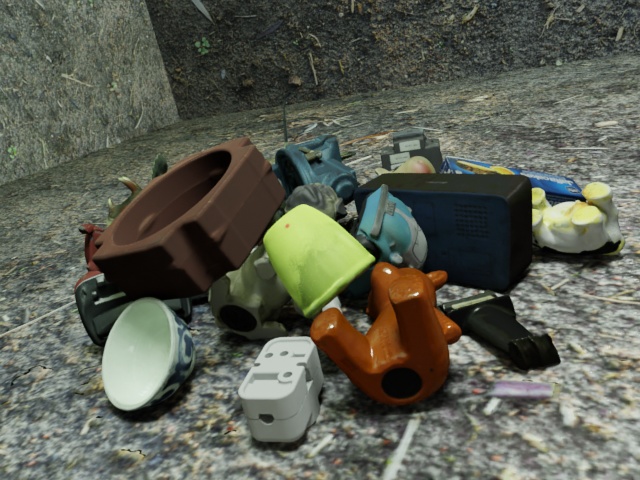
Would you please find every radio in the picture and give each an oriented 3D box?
[{"bbox_3d":[0.161,-0.017,0.717,0.230,0.131,0.073,8,29,44],"label":"radio"}]

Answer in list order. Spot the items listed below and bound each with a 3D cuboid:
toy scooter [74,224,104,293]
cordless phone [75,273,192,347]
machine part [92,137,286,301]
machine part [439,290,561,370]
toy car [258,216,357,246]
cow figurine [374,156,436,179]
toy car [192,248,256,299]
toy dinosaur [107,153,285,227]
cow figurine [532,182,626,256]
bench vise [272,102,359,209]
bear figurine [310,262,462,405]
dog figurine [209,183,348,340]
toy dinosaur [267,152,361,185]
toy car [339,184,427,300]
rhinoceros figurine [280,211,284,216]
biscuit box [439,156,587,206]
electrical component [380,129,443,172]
[{"bbox_3d":[-0.335,0.022,0.893,0.075,0.135,0.184,1,23,35],"label":"toy scooter"},{"bbox_3d":[-0.265,0.039,0.736,0.147,0.184,0.088,-17,-15,-17],"label":"cordless phone"},{"bbox_3d":[-0.154,-0.023,0.646,0.202,0.087,0.201,-12,36,38],"label":"machine part"},{"bbox_3d":[0.187,0.090,0.563,0.084,0.039,0.139,-9,18,-15],"label":"machine part"},{"bbox_3d":[-0.002,-0.003,0.884,0.202,0.053,0.089,-9,0,4],"label":"toy car"},{"bbox_3d":[0.123,-0.080,0.886,0.127,0.085,0.195,-34,-3,-28],"label":"cow figurine"},{"bbox_3d":[-0.176,0.059,0.816,0.202,0.056,0.073,-12,21,-2],"label":"toy car"},{"bbox_3d":[-0.200,-0.087,0.977,0.405,0.192,0.131,-13,17,27],"label":"toy dinosaur"},{"bbox_3d":[0.301,-0.016,0.707,0.167,0.098,0.068,-3,49,47],"label":"cow figurine"},{"bbox_3d":[-0.062,-0.092,0.822,0.241,0.128,0.224,-23,43,-18],"label":"bench vise"},{"bbox_3d":[0.076,0.069,0.554,0.120,0.131,0.196,-24,23,20],"label":"bear figurine"},{"bbox_3d":[-0.054,0.021,0.697,0.172,0.121,0.191,-19,31,28],"label":"dog figurine"},{"bbox_3d":[-0.017,-0.139,1.148,0.199,0.105,0.472,-11,16,-1],"label":"toy dinosaur"},{"bbox_3d":[0.081,0.020,0.683,0.103,0.161,0.109,21,43,0],"label":"toy car"},{"bbox_3d":[-0.073,-0.070,1.016,0.073,0.111,0.191,-31,32,-34],"label":"rhinoceros figurine"},{"bbox_3d":[0.273,-0.067,0.777,0.203,0.062,0.059,8,36,-7],"label":"biscuit box"},{"bbox_3d":[0.178,-0.142,1.029,0.115,0.134,0.058,-6,22,11],"label":"electrical component"}]
